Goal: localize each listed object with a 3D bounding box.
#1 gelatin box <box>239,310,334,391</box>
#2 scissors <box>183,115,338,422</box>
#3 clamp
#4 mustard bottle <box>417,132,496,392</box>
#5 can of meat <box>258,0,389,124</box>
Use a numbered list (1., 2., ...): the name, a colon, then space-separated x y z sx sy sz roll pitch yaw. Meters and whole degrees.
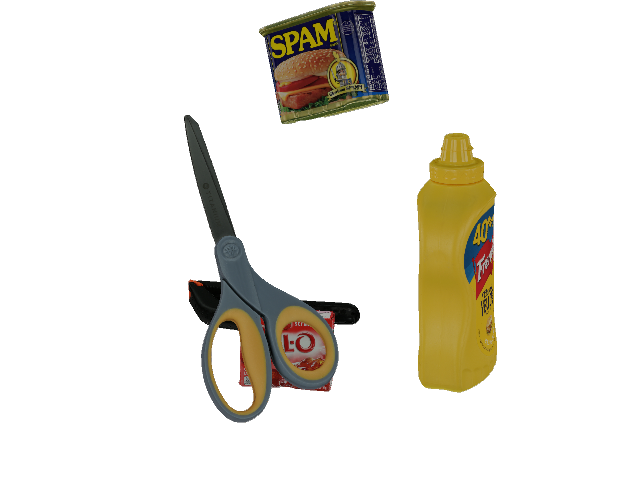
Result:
1. gelatin box: -0.032 0.103 1.017 0.089 0.073 0.030 3 13 5
2. scissors: -0.039 0.015 0.687 0.096 0.202 0.016 1 -15 -12
3. clamp: -0.081 0.089 1.252 0.210 0.036 0.164 14 23 27
4. mustard bottle: 0.105 0.013 0.823 0.058 0.192 0.096 5 20 25
5. can of meat: 0.004 -0.150 0.909 0.102 0.084 0.057 -9 3 35
